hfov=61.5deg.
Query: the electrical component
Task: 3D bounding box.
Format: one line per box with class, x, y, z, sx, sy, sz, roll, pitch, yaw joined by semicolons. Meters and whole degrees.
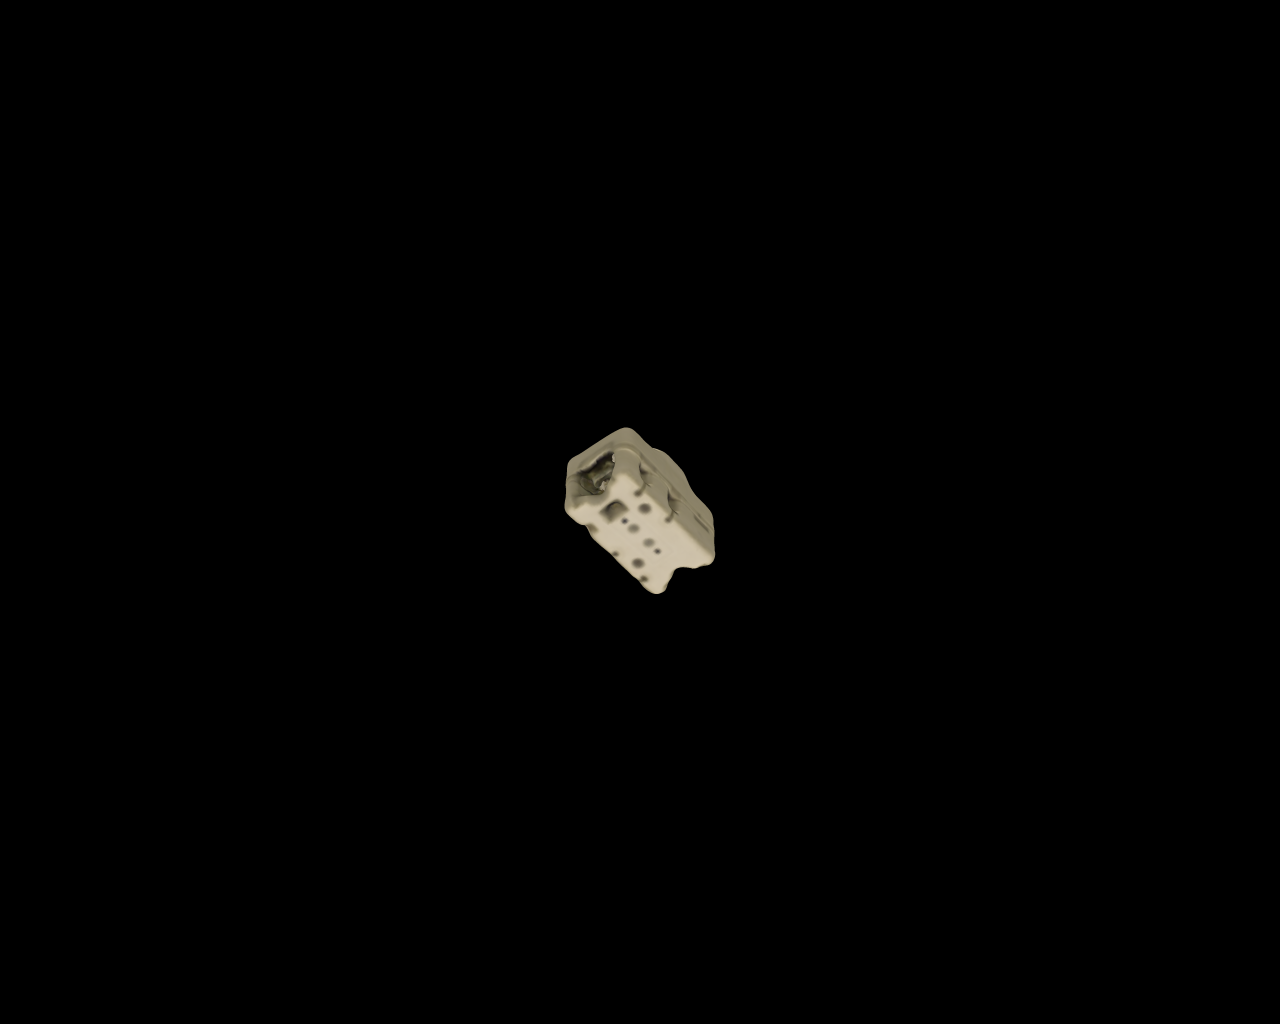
electrical component;0.001;-0.003;0.650;0.050;0.089;0.056;-32;32;22
